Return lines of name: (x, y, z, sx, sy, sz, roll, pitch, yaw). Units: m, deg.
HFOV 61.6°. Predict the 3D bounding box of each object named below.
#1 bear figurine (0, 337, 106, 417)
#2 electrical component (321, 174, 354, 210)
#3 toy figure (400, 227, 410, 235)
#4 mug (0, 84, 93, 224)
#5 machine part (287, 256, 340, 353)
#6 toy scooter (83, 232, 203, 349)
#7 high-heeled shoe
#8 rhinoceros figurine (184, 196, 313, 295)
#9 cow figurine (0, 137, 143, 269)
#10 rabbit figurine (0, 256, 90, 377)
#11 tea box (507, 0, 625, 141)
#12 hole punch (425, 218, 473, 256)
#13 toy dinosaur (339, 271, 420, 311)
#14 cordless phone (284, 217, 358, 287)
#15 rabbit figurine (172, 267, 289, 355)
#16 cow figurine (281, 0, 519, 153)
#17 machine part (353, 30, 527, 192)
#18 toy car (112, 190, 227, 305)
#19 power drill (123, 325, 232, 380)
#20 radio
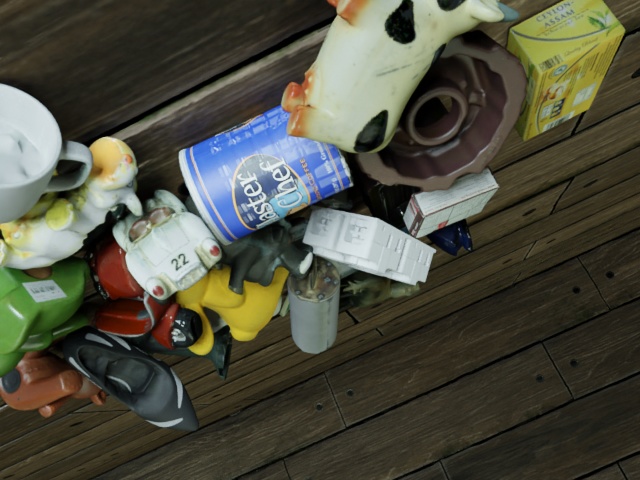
bear figurine: (-0.386, 0.203, 0.835, 0.132, 0.120, 0.195, -33, 161, 13)
electrical component: (0.017, -0.070, 0.667, 0.021, 0.063, 0.094, -4, 170, 27)
toy figure: (0.129, -0.025, 0.910, 0.064, 0.057, 0.154, 10, 172, 5)
mug: (-0.235, -0.055, 0.404, 0.109, 0.081, 0.107, -6, 164, -39)
machine part: (-0.009, 0.103, 0.820, 0.079, 0.079, 0.243, -20, 146, -13)
toy scooter: (-0.232, 0.064, 0.652, 0.135, 0.075, 0.183, -6, 123, 15)
high-heeled shoe: (-0.262, 0.210, 0.780, 0.086, 0.248, 0.145, -54, -166, -18)
rhinoceros figurine: (-0.091, 0.001, 0.659, 0.190, 0.073, 0.112, 34, 94, -38)
cow figurine: (-0.221, -0.028, 0.494, 0.167, 0.068, 0.098, -27, 164, 13)
rabbit figurine: (-0.338, 0.081, 0.580, 0.170, 0.121, 0.159, -47, 176, 18)
tea box: (0.275, -0.197, 0.632, 0.098, 0.068, 0.169, -26, 160, 5)
hole punch: (0.214, -0.028, 0.946, 0.092, 0.116, 0.142, -19, 161, 8)
toy dinosaur: (0.088, 0.086, 1.045, 0.199, 0.105, 0.471, -20, 171, -5)
cordless phone: (-0.001, -0.002, 0.806, 0.147, 0.089, 0.184, -21, 156, -7)
rabbit figurine: (-0.154, 0.069, 0.749, 0.173, 0.122, 0.162, 24, 91, -36)
cow figurine: (0.063, -0.155, 0.418, 0.127, 0.086, 0.194, 16, 119, -25)
machine part: (0.113, -0.130, 0.540, 0.179, 0.056, 0.179, -7, 133, -8)
toy car: (-0.148, -0.001, 0.504, 0.073, 0.056, 0.202, -37, -152, -13)
power drill: (-0.254, 0.181, 0.912, 0.207, 0.086, 0.231, 13, 146, -2)
radio: (0.118, -0.087, 0.728, 0.131, 0.073, 0.229, -25, 161, 4)
